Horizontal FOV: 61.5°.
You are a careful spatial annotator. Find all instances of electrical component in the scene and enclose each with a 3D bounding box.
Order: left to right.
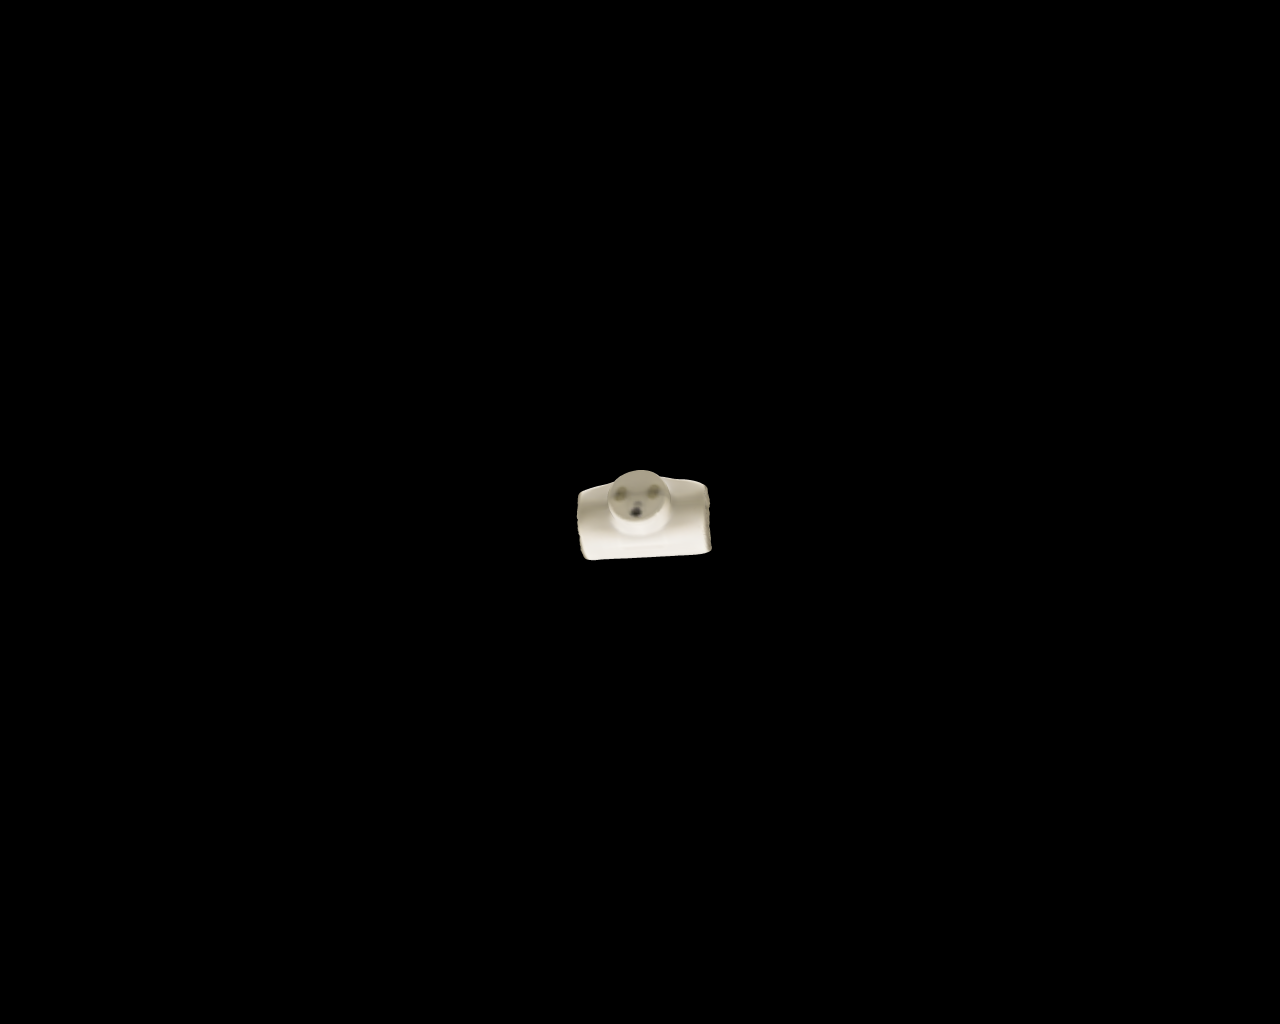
[{"bbox_3d":[0.001,-0.003,0.650,0.077,0.043,0.079,-4,-28,7],"label":"electrical component"}]
